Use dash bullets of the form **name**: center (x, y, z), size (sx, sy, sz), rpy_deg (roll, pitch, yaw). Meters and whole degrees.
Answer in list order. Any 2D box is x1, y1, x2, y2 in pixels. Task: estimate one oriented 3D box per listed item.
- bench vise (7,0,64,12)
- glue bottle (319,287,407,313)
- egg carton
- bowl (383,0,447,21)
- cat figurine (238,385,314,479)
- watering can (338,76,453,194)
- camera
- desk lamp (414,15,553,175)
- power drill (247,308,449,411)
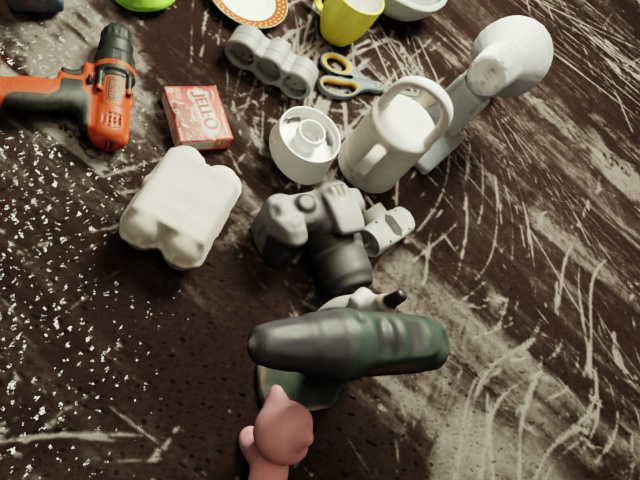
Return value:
- **bench vise**: center (-0.339, -0.398, 0.677), size (0.122, 0.219, 0.207), rpy_deg (-33, 83, -34)
- **glue bottle**: center (0.050, 0.089, 0.658), size (0.078, 0.173, 0.037), rpy_deg (48, 56, 2)
- **egg carton**: center (-0.163, -0.040, 0.680), size (0.107, 0.069, 0.150), rpy_deg (28, 57, -11)
- **bowl**: center (0.140, -0.451, 1.023), size (0.168, 0.074, 0.167), rpy_deg (11, 62, -21)
- **cat figurine**: center (-0.043, 0.220, 0.582), size (0.067, 0.117, 0.128), rpy_deg (17, 60, -17)
- **watering can**: center (0.111, -0.158, 0.795), size (0.101, 0.193, 0.173), rpy_deg (23, 58, -14)
- **camera**: center (0.007, 0.003, 0.722), size (0.143, 0.100, 0.137), rpy_deg (-12, 72, -30)
- **desk lamp**: center (0.237, -0.227, 0.878), size (0.118, 0.213, 0.204), rpy_deg (46, 56, 1)
- **power drill**: center (0.009, 0.126, 0.598), size (0.230, 0.208, 0.075), rpy_deg (0, 66, -26)
